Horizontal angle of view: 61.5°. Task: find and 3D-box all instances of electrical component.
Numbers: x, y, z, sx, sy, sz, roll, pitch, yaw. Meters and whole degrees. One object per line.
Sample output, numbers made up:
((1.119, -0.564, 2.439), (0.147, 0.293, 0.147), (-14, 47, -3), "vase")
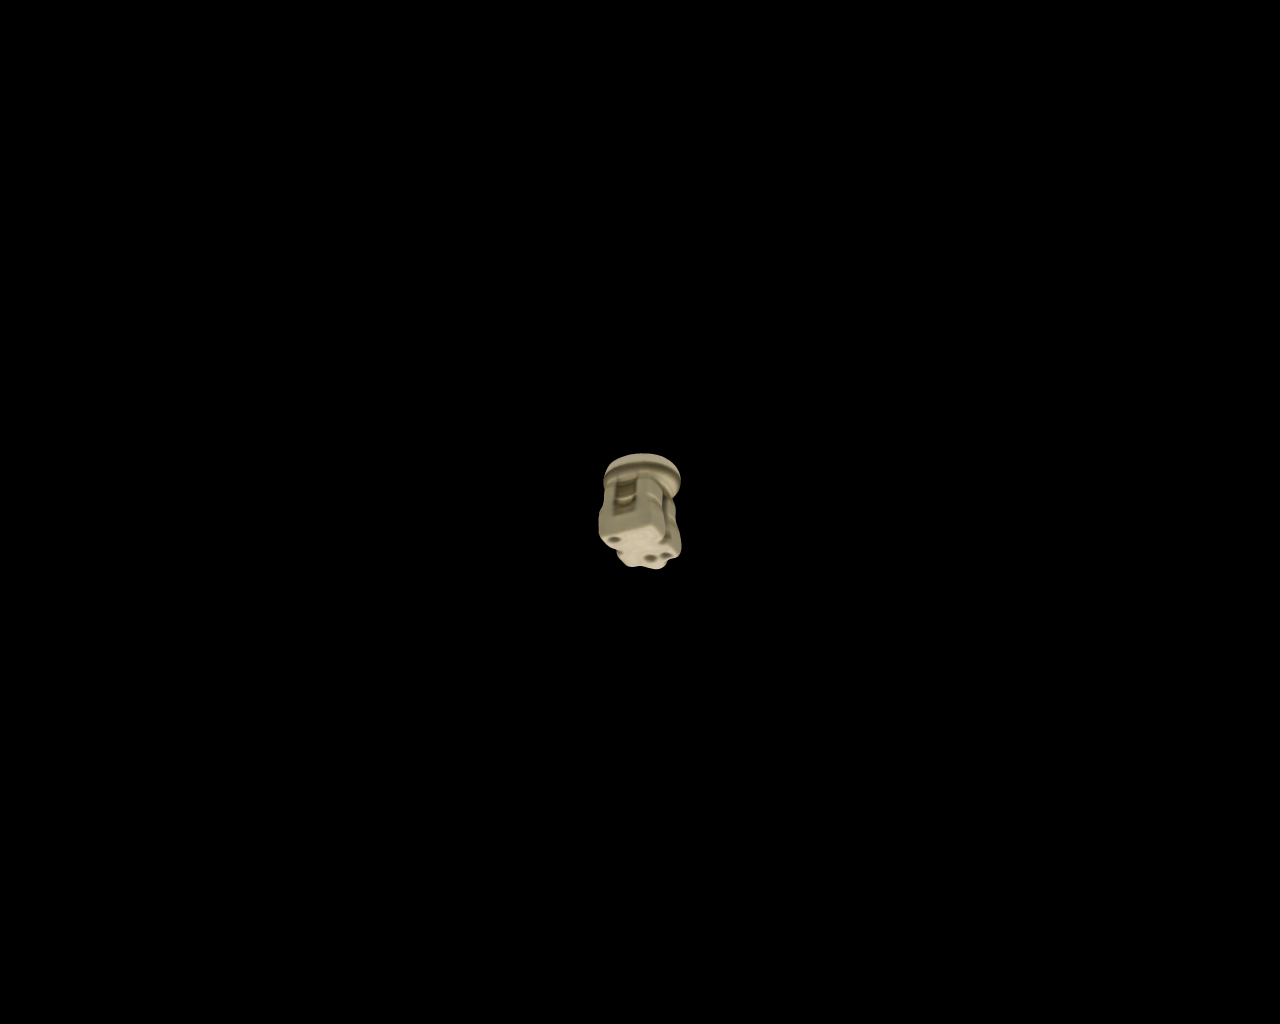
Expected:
((0.001, -0.003, 0.650), (0.048, 0.055, 0.066), (-12, -33, 19), "electrical component")
